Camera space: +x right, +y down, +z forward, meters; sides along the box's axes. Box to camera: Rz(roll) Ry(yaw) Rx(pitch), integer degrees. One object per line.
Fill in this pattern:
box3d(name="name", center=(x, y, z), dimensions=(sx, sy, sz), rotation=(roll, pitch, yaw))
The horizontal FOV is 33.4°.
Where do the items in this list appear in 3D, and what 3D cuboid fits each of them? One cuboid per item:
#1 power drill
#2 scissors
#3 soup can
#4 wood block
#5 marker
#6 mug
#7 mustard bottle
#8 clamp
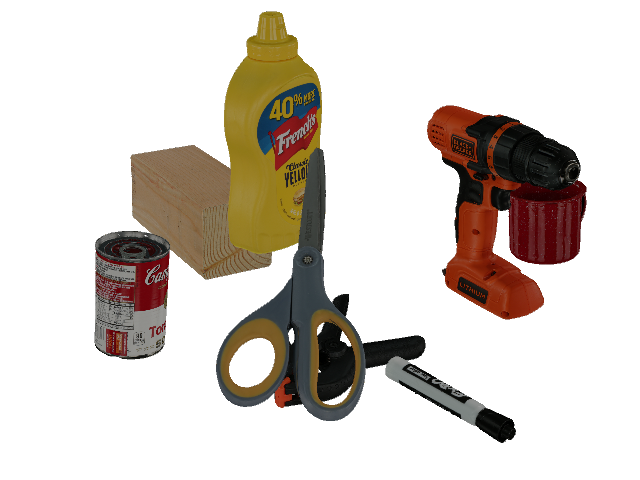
box3d(name="power drill", center=(0.172, -0.025, 1.003), dimensions=(0.057, 0.188, 0.185), rotation=(-16, 27, -26))
box3d(name="scissors", center=(-0.025, 0.025, 0.659), dimensions=(0.096, 0.202, 0.016), rotation=(-12, -38, -3))
box3d(name="soup can", center=(-0.176, 0.051, 0.989), dimensions=(0.068, 0.102, 0.068), rotation=(5, 21, -2))
box3d(name="wood block", center=(-0.146, -0.039, 1.281), dimensions=(0.090, 0.090, 0.206), rotation=(-12, 27, -30))
box3d(name="marker", center=(0.097, 0.119, 0.802), dimensions=(0.020, 0.020, 0.121), rotation=(0, 19, -44))
box3d(name="mug", center=(0.270, -0.027, 1.249), dimensions=(0.117, 0.081, 0.093), rotation=(-22, 28, -37))
box3d(name="mustard bottle", center=(-0.037, -0.092, 0.878), dimensions=(0.058, 0.192, 0.096), rotation=(19, 32, 37))
box3d(name="clamp", center=(0.010, 0.113, 1.105), dimensions=(0.171, 0.039, 0.120), rotation=(-22, 35, -32))
